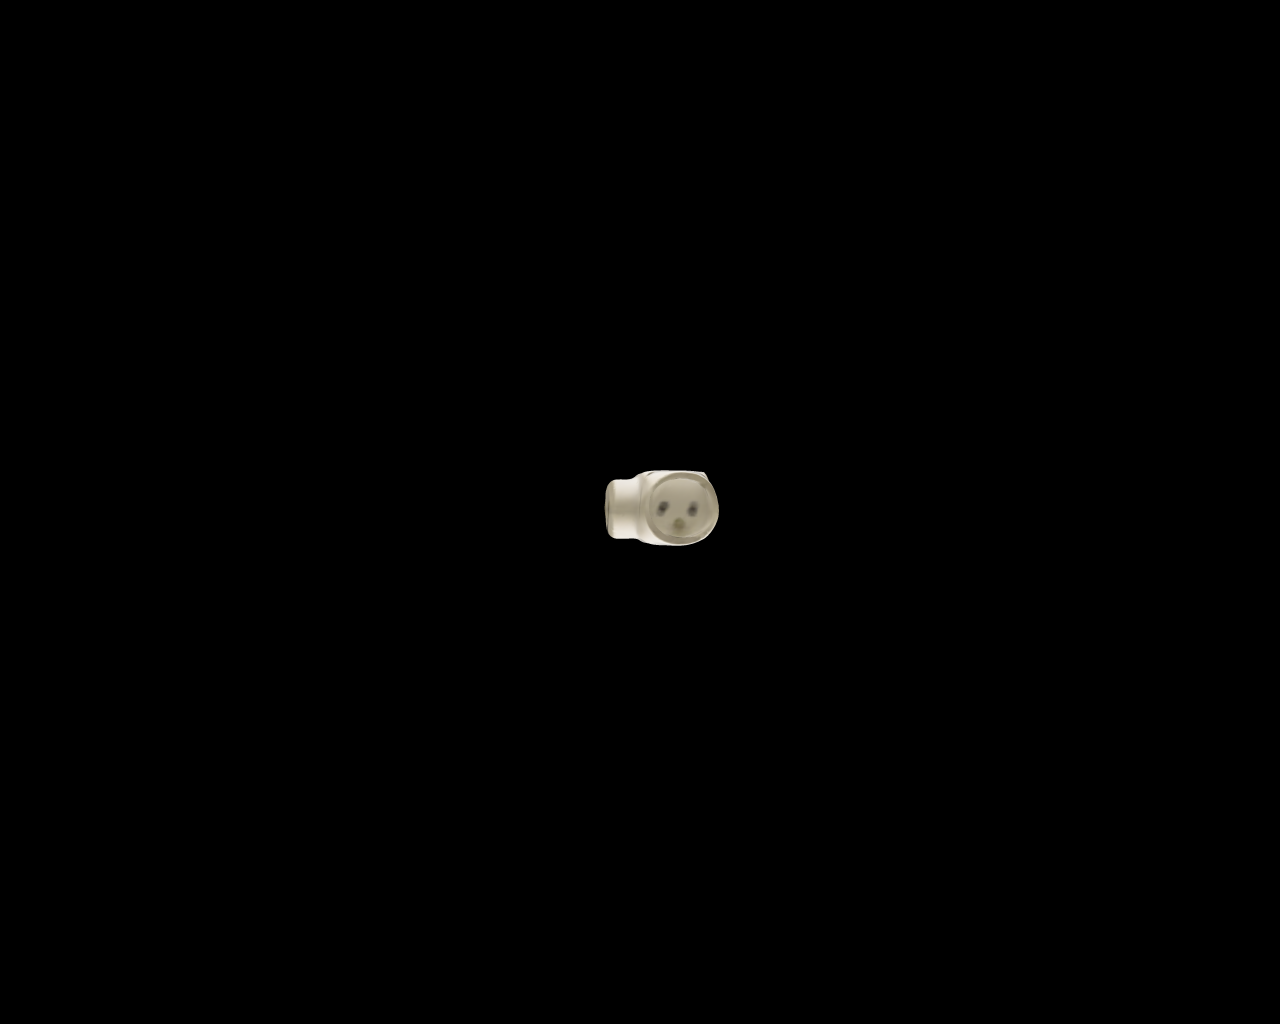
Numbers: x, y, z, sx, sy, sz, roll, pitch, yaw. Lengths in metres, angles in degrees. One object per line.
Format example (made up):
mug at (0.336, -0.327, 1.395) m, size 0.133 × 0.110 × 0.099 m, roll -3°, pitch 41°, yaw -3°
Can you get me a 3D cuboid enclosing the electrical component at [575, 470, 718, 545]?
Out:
electrical component at (0.001, -0.003, 0.650) m, size 0.079 × 0.043 × 0.077 m, roll 0°, pitch 0°, yaw -7°
